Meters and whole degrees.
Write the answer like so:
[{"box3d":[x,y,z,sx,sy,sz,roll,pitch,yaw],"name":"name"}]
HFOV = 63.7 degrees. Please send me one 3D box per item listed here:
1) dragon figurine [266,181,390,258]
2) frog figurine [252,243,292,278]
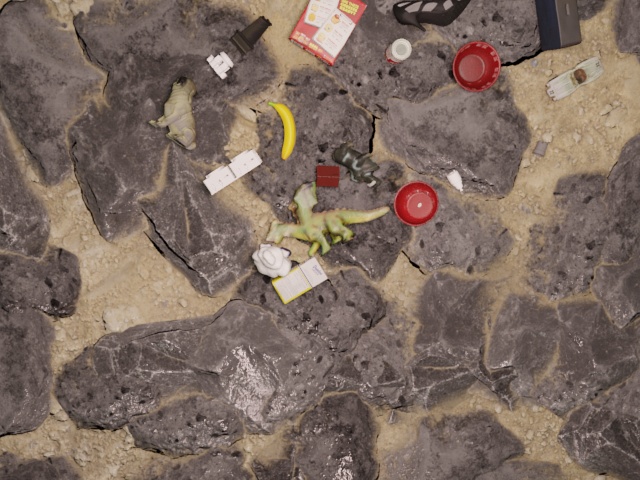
[{"box3d":[0.005,-0.088,1.741,0.410,0.122,0.242,-32,93,1],"name":"dragon figurine"},{"box3d":[-0.160,0.075,1.723,0.137,0.161,0.122,36,98,-10],"name":"frog figurine"}]
